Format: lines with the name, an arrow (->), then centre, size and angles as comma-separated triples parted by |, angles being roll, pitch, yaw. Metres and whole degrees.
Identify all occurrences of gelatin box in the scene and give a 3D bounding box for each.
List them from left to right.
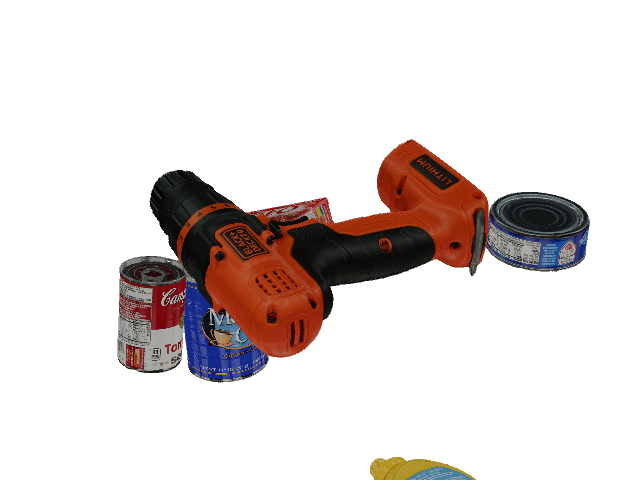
gelatin box -> -0.045, -0.007, 0.887 | 0.089, 0.030, 0.073 | -9, 15, 35

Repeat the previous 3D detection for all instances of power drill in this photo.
power drill -> -0.001, -0.010, 0.695 | 0.187, 0.057, 0.185 | -19, 41, -24

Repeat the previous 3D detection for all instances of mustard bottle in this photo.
mustard bottle -> 0.107, 0.238, 0.921 | 0.096, 0.058, 0.192 | -18, 27, -30

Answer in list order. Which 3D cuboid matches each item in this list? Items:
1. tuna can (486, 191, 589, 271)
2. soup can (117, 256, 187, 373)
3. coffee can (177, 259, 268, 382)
tuna can -> 0.185, -0.009, 0.911 | 0.086, 0.034, 0.086 | 1, 29, -1
soup can -> -0.173, 0.076, 1.088 | 0.068, 0.102, 0.068 | 5, 21, -2
coffee can -> -0.119, 0.087, 1.311 | 0.103, 0.140, 0.103 | -2, 25, 1
